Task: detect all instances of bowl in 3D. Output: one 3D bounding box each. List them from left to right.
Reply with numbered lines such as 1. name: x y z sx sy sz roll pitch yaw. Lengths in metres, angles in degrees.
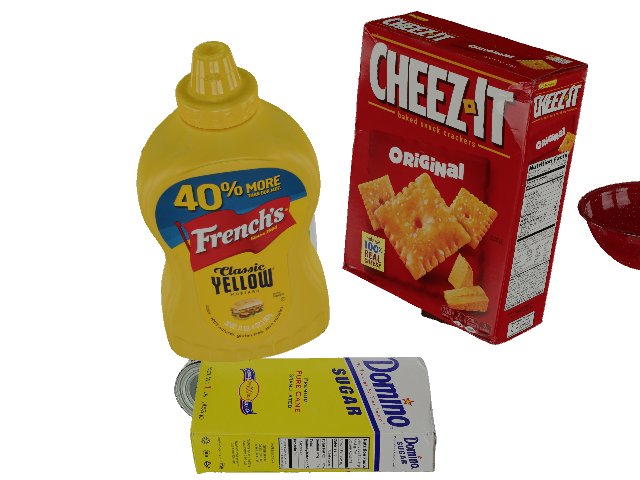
1. bowl: 0.348 -0.010 1.106 0.162 0.055 0.162 -3 23 1

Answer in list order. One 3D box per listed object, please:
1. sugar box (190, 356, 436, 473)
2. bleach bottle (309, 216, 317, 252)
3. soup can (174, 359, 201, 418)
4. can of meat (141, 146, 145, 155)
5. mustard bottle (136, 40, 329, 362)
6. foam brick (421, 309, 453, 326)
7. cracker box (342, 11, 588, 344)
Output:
1. sugar box: -0.005 0.129 0.800 0.176 0.048 0.093 -3 31 1
2. bleach bottle: -0.043 0.000 1.324 0.102 0.251 0.068 -8 24 -34
3. soup can: -0.108 0.140 1.121 0.068 0.068 0.102 0 15 11
4. can of meat: -0.104 -0.034 0.916 0.057 0.084 0.102 -28 42 -36
5. mustard bottle: -0.047 -0.019 0.572 0.096 0.192 0.058 -7 41 -4
6. foam brick: 0.139 0.043 1.095 0.051 0.078 0.053 -14 20 -40
7. cracker box: 0.101 -0.049 0.817 0.071 0.214 0.164 -21 36 -40
